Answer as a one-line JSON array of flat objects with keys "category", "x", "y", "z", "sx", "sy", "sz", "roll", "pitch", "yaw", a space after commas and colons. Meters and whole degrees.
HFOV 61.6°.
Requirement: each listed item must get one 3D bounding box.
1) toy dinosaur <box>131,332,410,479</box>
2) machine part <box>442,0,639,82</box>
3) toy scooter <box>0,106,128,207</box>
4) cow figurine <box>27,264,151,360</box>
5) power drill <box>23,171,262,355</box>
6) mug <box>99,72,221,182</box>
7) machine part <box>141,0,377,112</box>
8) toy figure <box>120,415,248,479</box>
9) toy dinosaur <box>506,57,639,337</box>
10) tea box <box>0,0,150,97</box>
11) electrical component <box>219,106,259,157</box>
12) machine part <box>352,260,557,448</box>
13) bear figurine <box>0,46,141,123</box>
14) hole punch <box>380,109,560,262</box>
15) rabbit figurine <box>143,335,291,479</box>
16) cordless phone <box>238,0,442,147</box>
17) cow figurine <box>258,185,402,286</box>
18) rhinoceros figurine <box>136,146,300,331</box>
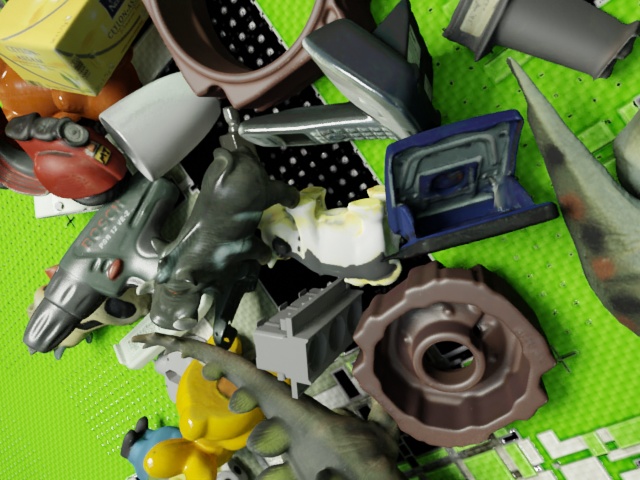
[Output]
[{"category": "toy dinosaur", "x": 0.029, "y": 0.225, "z": 0.516, "sx": 0.472, "sy": 0.198, "sz": 0.105, "roll": 38, "pitch": 115, "yaw": 9}, {"category": "machine part", "x": 0.170, "y": -0.167, "z": 0.417, "sx": 0.139, "sy": 0.039, "sz": 0.084, "roll": 27, "pitch": 108, "yaw": 18}, {"category": "toy scooter", "x": -0.296, "y": -0.097, "z": 0.545, "sx": 0.184, "sy": 0.075, "sz": 0.135, "roll": 6, "pitch": 148, "yaw": 9}, {"category": "cow figurine", "x": -0.302, "y": 0.084, "z": 0.702, "sx": 0.195, "sy": 0.085, "sz": 0.127, "roll": -10, "pitch": 100, "yaw": 24}, {"category": "power drill", "x": -0.181, "y": 0.049, "z": 0.587, "sx": 0.207, "sy": 0.086, "sz": 0.232, "roll": 20, "pitch": 74, "yaw": 12}, {"category": "mug", "x": -0.155, "y": -0.118, "z": 0.561, "sx": 0.107, "sy": 0.109, "sz": 0.081, "roll": -41, "pitch": 73, "yaw": -13}, {"category": "machine part", "x": -0.059, "y": -0.235, "z": 0.480, "sx": 0.201, "sy": 0.087, "sz": 0.201, "roll": -27, "pitch": 92, "yaw": 29}, {"category": "toy figure", "x": -0.177, "y": 0.306, "z": 0.710, "sx": 0.180, "sy": 0.082, "sz": 0.089, "roll": 24, "pitch": 133, "yaw": 10}, {"category": "toy dinosaur", "x": 0.284, "y": 0.032, "z": 0.383, "sx": 0.405, "sy": 0.131, "sz": 0.192, "roll": 32, "pitch": 117, "yaw": 21}, {"category": "tea box", "x": -0.228, "y": -0.230, "z": 0.522, "sx": 0.098, "sy": 0.068, "sz": 0.169, "roll": 13, "pitch": 69, "yaw": 21}, {"category": "electrical component", "x": -0.084, "y": -0.091, "z": 0.556, "sx": 0.063, "sy": 0.021, "sz": 0.094, "roll": 19, "pitch": 128, "yaw": 64}, {"category": "machine part", "x": 0.120, "y": 0.104, "z": 0.497, "sx": 0.180, "sy": 0.056, "sz": 0.179, "roll": 5, "pitch": 114, "yaw": 12}, {"category": "bear figurine", "x": -0.296, "y": -0.162, "z": 0.599, "sx": 0.196, "sy": 0.132, "sz": 0.120, "roll": 13, "pitch": 127, "yaw": 28}, {"category": "hole punch", "x": 0.110, "y": -0.037, "z": 0.431, "sx": 0.142, "sy": 0.115, "sz": 0.092, "roll": -18, "pitch": 82, "yaw": -2}, {"category": "rabbit figurine", "x": -0.119, "y": 0.221, "z": 0.630, "sx": 0.122, "sy": 0.162, "sz": 0.173, "roll": 27, "pitch": 134, "yaw": 4}, {"category": "cordless phone", "x": 0.000, "y": -0.116, "z": 0.447, "sx": 0.184, "sy": 0.146, "sz": 0.088, "roll": -5, "pitch": 83, "yaw": 21}, {"category": "cow figurine", "x": -0.001, "y": -0.002, "z": 0.537, "sx": 0.168, "sy": 0.068, "sz": 0.098, "roll": 1, "pitch": 112, "yaw": 27}, {"category": "rhinoceros figurine", "x": -0.097, "y": 0.005, "z": 0.488, "sx": 0.073, "sy": 0.112, "sz": 0.190, "roll": 40, "pitch": 117, "yaw": 13}]
